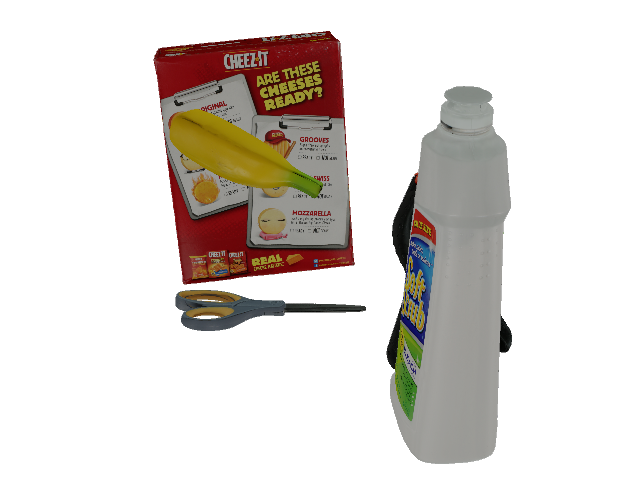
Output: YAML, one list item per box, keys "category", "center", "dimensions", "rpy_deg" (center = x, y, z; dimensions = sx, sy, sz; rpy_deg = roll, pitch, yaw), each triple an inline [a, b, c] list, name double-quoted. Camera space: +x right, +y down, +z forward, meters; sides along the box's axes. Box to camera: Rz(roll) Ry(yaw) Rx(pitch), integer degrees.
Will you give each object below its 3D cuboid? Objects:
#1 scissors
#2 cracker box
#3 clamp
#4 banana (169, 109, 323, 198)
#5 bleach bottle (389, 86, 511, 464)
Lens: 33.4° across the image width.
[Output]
- category: "scissors"
  center: [-0.058, 0.077, 1.113]
  dimensions: [0.202, 0.016, 0.096]
  rpy_deg: [6, 19, 8]
- category: "cracker box"
  center: [-0.058, -0.076, 0.984]
  dimensions: [0.164, 0.214, 0.072]
  rpy_deg: [-6, 20, -5]
- category: "clamp"
  center: [0.093, 0.027, 0.898]
  dimensions: [0.120, 0.171, 0.039]
  rpy_deg: [-16, -1, -33]
- category: "banana"
  center: [-0.074, -0.067, 0.781]
  dimensions: [0.069, 0.037, 0.198]
  rpy_deg: [37, -3, -34]
- category: "bleach bottle"
  center: [0.086, 0.020, 0.692]
  dimensions: [0.068, 0.251, 0.102]
  rpy_deg: [-3, 30, -6]
